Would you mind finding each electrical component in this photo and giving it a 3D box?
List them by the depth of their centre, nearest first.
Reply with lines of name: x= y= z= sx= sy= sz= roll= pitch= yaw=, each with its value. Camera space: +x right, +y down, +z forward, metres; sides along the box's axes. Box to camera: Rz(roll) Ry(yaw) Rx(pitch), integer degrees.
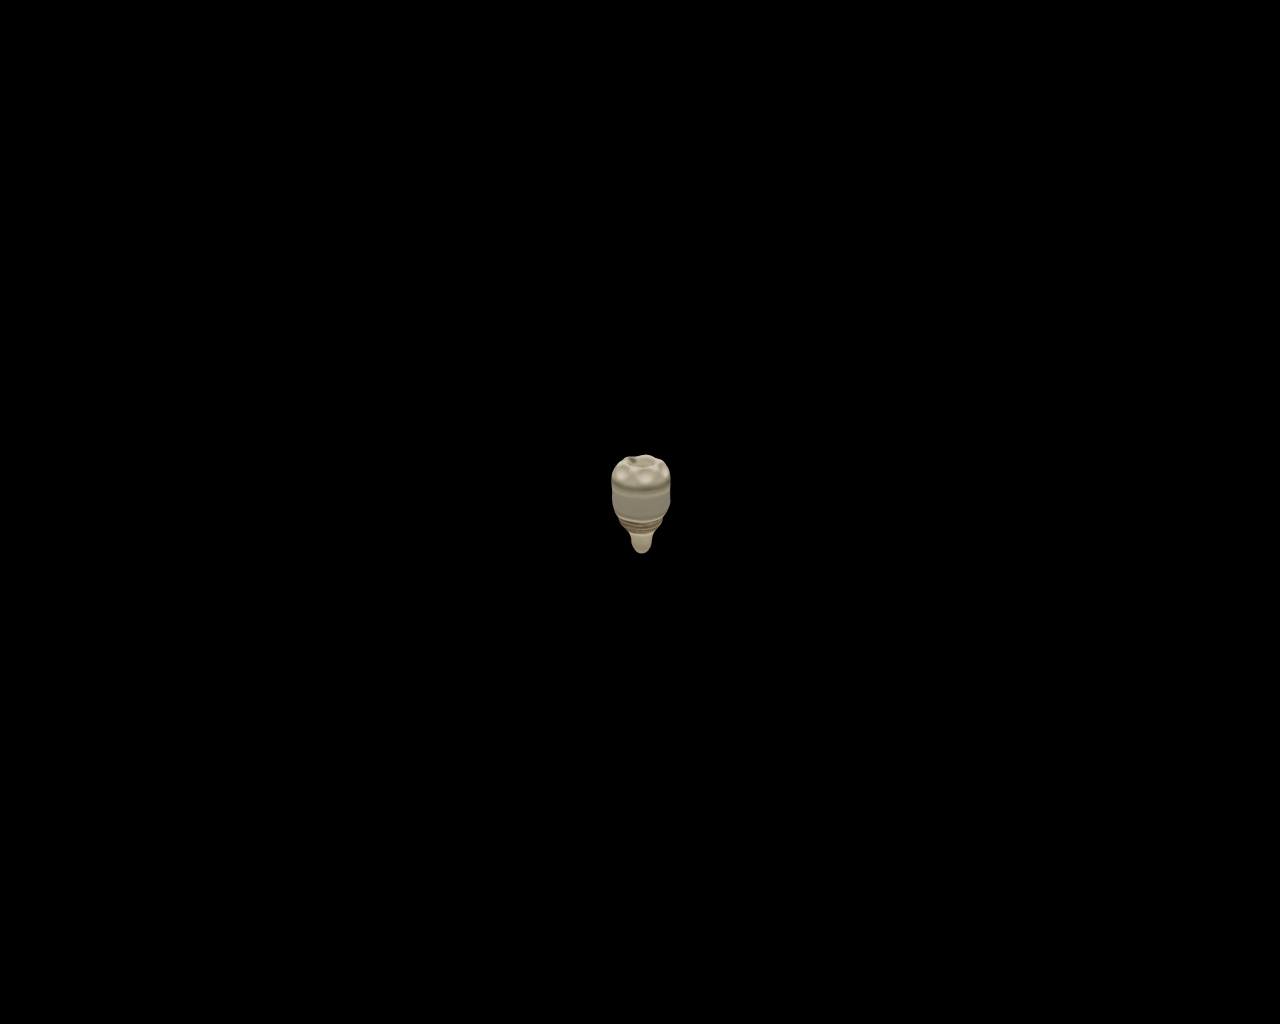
electrical component: x=0.001 y=-0.003 z=0.650 sx=0.035 sy=0.061 sz=0.035 roll=0 pitch=24 yaw=0
